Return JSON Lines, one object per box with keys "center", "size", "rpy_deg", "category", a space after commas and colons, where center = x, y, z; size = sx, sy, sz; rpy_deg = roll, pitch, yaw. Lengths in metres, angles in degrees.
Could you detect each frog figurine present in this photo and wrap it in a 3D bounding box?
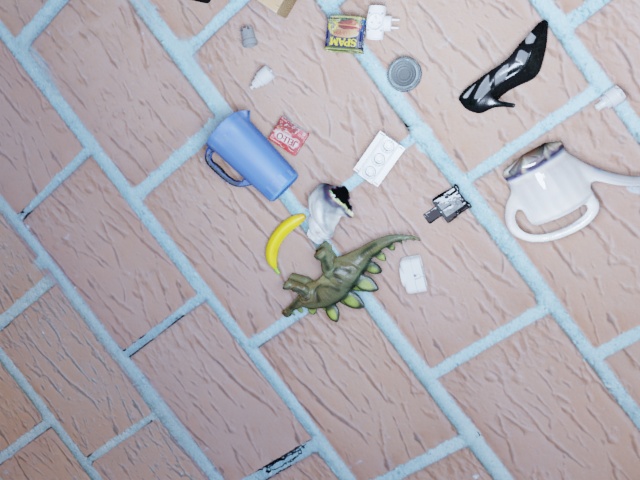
{"center": [0.004, -0.070, 1.383], "size": [0.157, 0.122, 0.140], "rpy_deg": [-41, 58, 27], "category": "frog figurine"}

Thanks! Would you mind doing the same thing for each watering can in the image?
{"center": [0.592, -0.136, 1.225], "size": [0.345, 0.105, 0.224], "rpy_deg": [-31, 92, 19], "category": "watering can"}
